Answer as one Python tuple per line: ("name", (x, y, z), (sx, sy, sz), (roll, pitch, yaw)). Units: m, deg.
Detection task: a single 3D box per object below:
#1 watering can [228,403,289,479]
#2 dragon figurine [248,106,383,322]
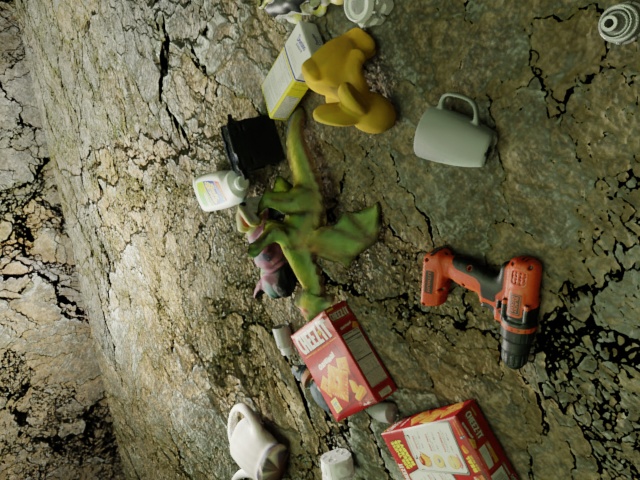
("watering can", (-0.190, 0.633, 1.484), (0.226, 0.105, 0.341), (25, 122, 40))
("dragon figurine", (0.003, -0.050, 0.993), (0.243, 0.121, 0.412), (14, 86, 12))
